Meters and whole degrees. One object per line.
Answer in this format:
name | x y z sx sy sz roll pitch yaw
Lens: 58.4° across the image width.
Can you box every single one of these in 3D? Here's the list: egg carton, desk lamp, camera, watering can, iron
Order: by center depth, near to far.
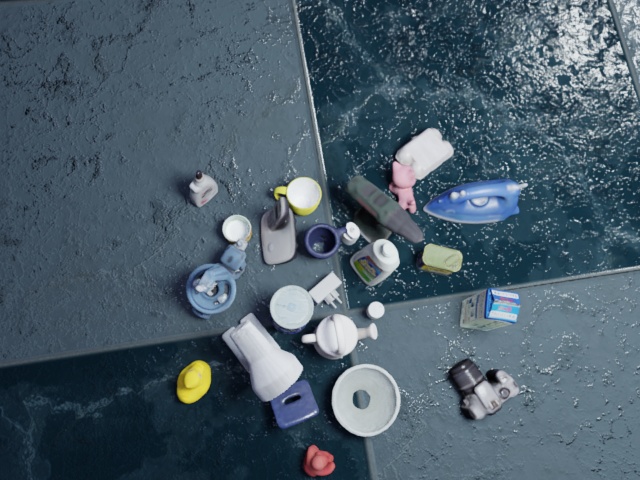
desk lamp | -0.142 0.267 1.330 0.118 0.213 0.203 -39 82 -13
watering can | 0.047 0.226 1.369 0.173 0.194 0.101 -27 79 -11
camera | 0.399 0.356 1.419 0.143 0.101 0.137 -32 81 -12
iron | 0.414 -0.113 1.520 0.258 0.141 0.118 -7 76 -7
egg carton | 0.287 -0.238 1.576 0.150 0.069 0.107 -38 82 -13

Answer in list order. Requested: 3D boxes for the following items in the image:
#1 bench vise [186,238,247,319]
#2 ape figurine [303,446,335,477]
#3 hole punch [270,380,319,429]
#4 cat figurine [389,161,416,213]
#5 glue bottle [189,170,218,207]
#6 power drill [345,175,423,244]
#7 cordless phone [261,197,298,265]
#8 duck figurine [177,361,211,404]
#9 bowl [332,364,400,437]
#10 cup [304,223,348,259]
bench vise | -0.251 0.079 1.364 0.121 0.219 0.207 14 75 -2
ape figurine | -0.004 0.521 1.341 0.076 0.092 0.078 -27 80 -11
hole punch | -0.066 0.391 1.369 0.109 0.091 0.101 -20 78 -10
cat figurine | 0.227 -0.143 1.521 0.067 0.117 0.128 -11 77 -8
glue bottle | -0.297 -0.139 1.439 0.037 0.173 0.078 41 76 6
power drill | 0.152 -0.057 1.445 0.229 0.208 0.076 44 76 6
cordless phone | -0.099 -0.023 1.423 0.094 0.185 0.147 -7 76 -7
duck figurine | -0.303 0.337 1.362 0.077 0.086 0.105 25 75 1
bowl | 0.107 0.389 1.395 0.167 0.074 0.167 1 76 -5
cup | 0.014 0.005 1.474 0.118 0.095 0.091 -27 80 -12
